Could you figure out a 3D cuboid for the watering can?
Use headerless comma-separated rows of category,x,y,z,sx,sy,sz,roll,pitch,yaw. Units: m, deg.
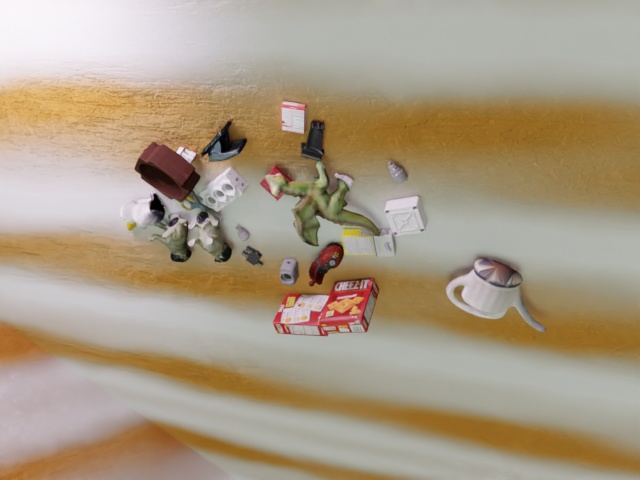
watering can,0.595,0.182,1.682,0.348,0.219,0.106,17,40,8

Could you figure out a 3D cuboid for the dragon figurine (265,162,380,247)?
dragon figurine,0.005,-0.080,1.587,0.408,0.247,0.120,42,-32,-11

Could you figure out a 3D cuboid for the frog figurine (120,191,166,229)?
frog figurine,-0.660,-0.097,1.910,0.158,0.140,0.121,-26,-35,14
